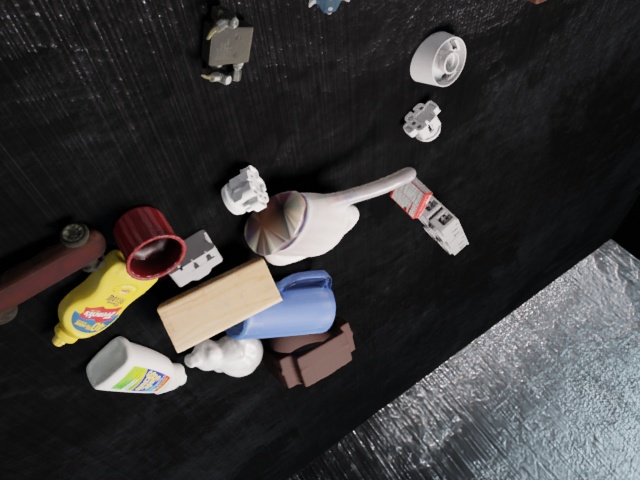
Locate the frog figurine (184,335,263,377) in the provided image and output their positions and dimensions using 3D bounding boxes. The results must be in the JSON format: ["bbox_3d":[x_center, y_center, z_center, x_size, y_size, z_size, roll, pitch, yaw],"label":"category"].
[{"bbox_3d":[-0.210,0.256,1.142,0.161,0.123,0.135,-20,-11,-48],"label":"frog figurine"}]

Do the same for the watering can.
[{"bbox_3d":[0.003,-0.049,0.979,0.343,0.106,0.224,-38,-26,29],"label":"watering can"}]
